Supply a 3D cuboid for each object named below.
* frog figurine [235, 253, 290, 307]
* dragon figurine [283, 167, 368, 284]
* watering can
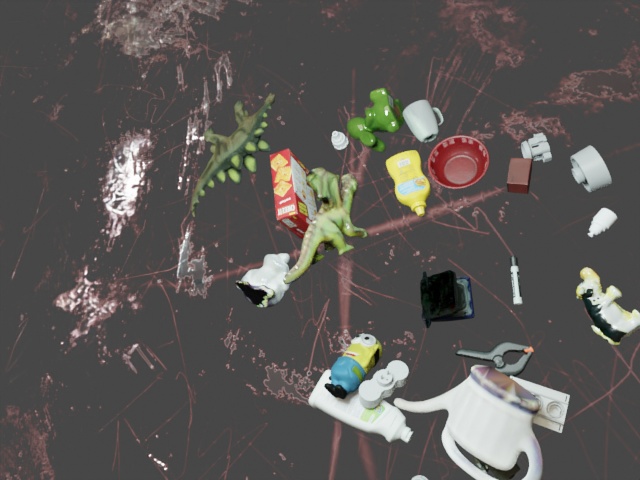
[{"bbox_3d":[-0.147,0.110,1.472,0.137,0.120,0.163,-3,32,30],"label":"frog figurine"},{"bbox_3d":[0.004,-0.069,1.364,0.121,0.416,0.240,-8,105,36],"label":"dragon figurine"},{"bbox_3d":[0.321,0.370,1.105,0.351,0.103,0.223,29,99,42],"label":"watering can"}]
